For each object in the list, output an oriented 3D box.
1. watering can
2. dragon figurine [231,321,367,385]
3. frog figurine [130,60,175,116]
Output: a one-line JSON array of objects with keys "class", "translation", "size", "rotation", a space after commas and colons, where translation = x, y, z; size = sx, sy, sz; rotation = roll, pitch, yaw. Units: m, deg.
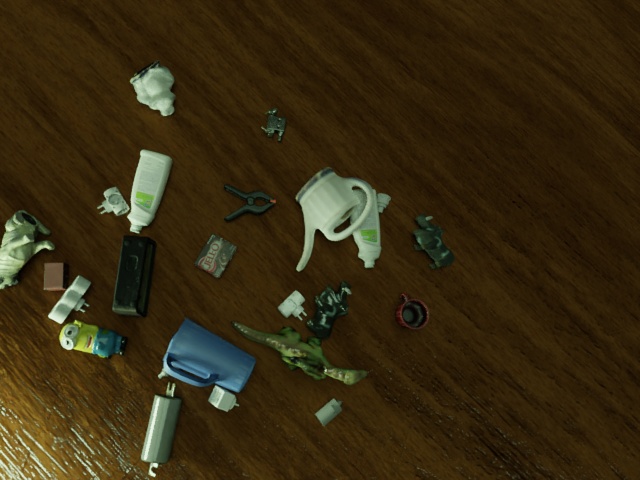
[{"class": "watering can", "translation": [0.005, -0.082, 1.627], "size": [0.347, 0.103, 0.227], "rotation": [-41, 72, 5]}, {"class": "dragon figurine", "translation": [-0.066, 0.319, 1.455], "size": [0.410, 0.241, 0.123], "rotation": [21, 80, -5]}, {"class": "frog figurine", "translation": [-0.525, -0.486, 1.675], "size": [0.139, 0.123, 0.157], "rotation": [-49, 124, -24]}]
